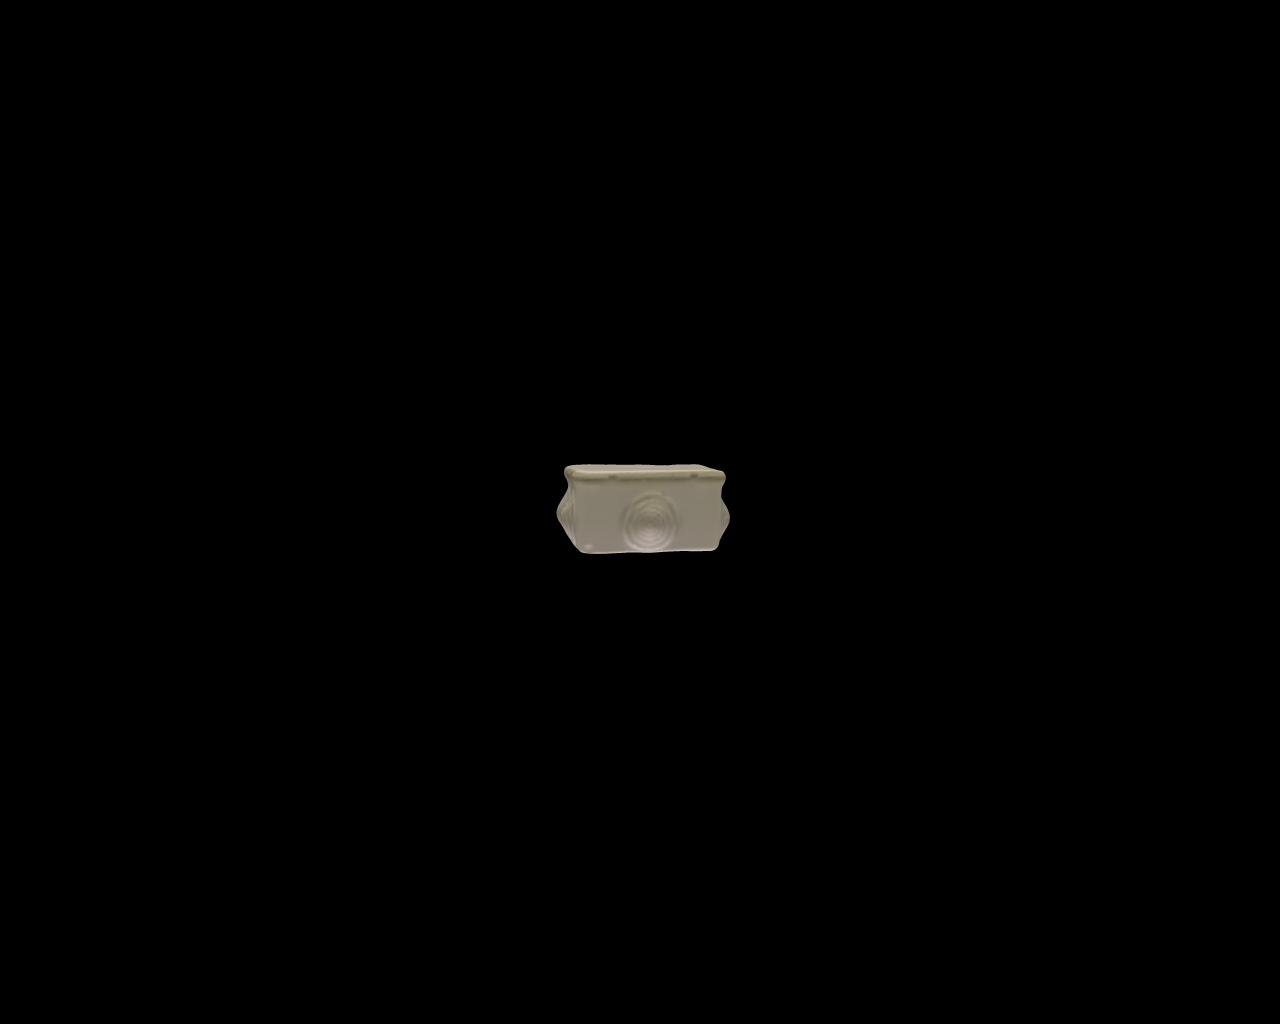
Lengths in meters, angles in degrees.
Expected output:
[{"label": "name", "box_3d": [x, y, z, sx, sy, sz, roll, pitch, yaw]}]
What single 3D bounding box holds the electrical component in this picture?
[{"label": "electrical component", "box_3d": [0.001, -0.003, 0.650, 0.100, 0.048, 0.100, -1, 5, -7]}]
